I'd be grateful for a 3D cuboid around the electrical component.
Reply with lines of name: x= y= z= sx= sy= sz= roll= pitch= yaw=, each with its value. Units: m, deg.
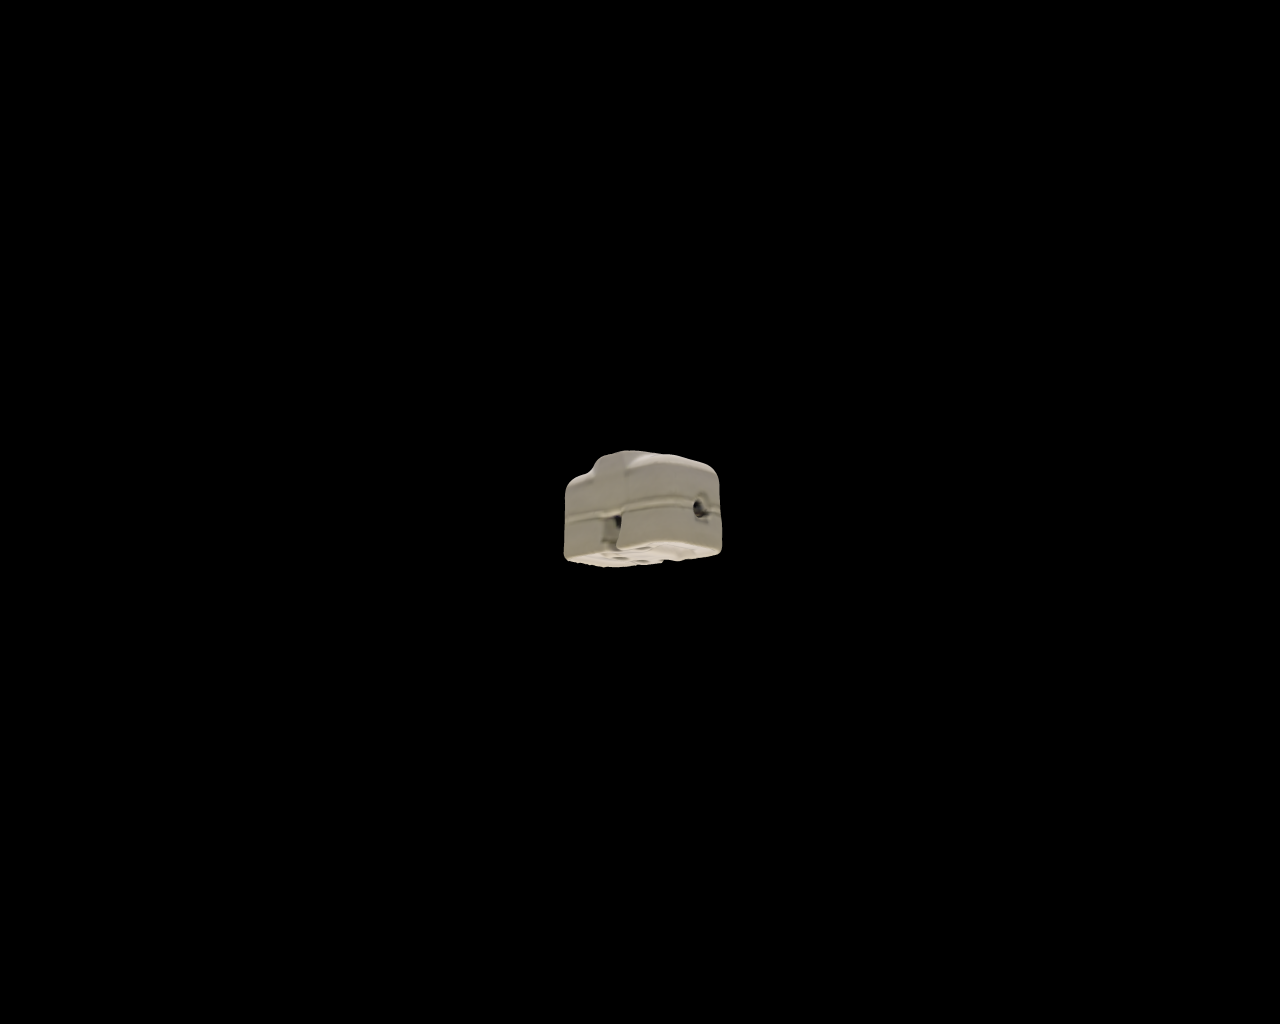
electrical component: x=0.001 y=-0.003 z=0.650 sx=0.095 sy=0.059 sz=0.054 roll=-11 pitch=-16 yaw=42
